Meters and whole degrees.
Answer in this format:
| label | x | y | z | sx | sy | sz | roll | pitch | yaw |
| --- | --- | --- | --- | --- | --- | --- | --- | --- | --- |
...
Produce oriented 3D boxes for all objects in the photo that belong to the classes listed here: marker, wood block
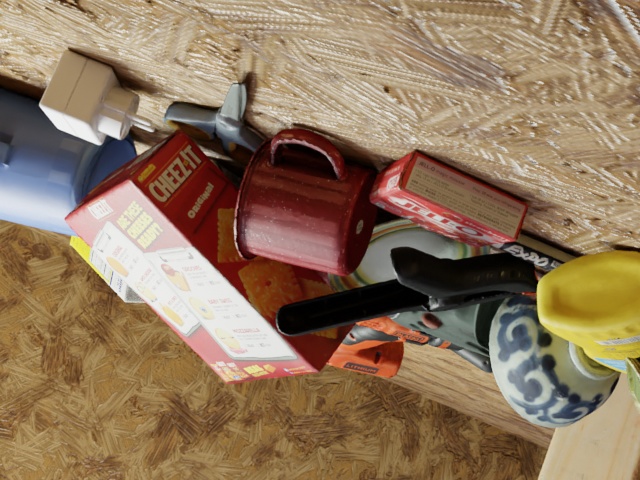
| label | x | y | z | sx | sy | sz | roll | pitch | yaw |
| --- | --- | --- | --- | --- | --- | --- | --- | --- | --- |
| marker | 0.150 | 0.005 | 0.781 | 0.121 | 0.020 | 0.020 | 23 | 171 | -7 |
| wood block | 0.270 | 0.185 | 0.960 | 0.090 | 0.206 | 0.090 | 14 | 169 | 43 |

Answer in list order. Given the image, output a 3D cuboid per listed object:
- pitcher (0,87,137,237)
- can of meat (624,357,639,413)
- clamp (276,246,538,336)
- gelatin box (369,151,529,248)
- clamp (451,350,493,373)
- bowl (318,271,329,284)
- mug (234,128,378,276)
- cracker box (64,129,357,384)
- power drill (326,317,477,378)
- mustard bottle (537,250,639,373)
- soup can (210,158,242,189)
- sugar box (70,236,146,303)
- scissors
| label | x | y | z | sx | sy | sz | roll | pitch | yaw |
| --- | --- | --- | --- | --- | --- | --- | --- | --- | --- |
| pitcher | -0.303 | -0.081 | 0.997 | 0.243 | 0.149 | 0.145 | 15 | 132 | 18 |
| can of meat | 0.261 | 0.097 | 0.727 | 0.057 | 0.084 | 0.102 | 65 | -175 | 31 |
| clamp | 0.080 | 0.038 | 0.810 | 0.209 | 0.036 | 0.165 | -1 | 163 | -41 |
| gelatin box | 0.085 | -0.025 | 0.721 | 0.089 | 0.030 | 0.073 | 23 | 171 | -10 |
| clamp | 0.145 | 0.106 | 1.301 | 0.171 | 0.039 | 0.120 | 30 | -175 | 12 |
| bowl | -0.006 | 0.001 | 0.943 | 0.162 | 0.055 | 0.162 | 15 | 156 | 7 |
| mug | -0.007 | -0.030 | 0.769 | 0.082 | 0.093 | 0.117 | 14 | 133 | 17 |
| cracker box | -0.093 | 0.022 | 0.890 | 0.213 | 0.072 | 0.164 | 48 | 150 | -15 |
| power drill | 0.094 | 0.104 | 1.177 | 0.184 | 0.057 | 0.188 | 17 | 155 | -16 |
| mustard bottle | 0.236 | 0.064 | 0.780 | 0.096 | 0.058 | 0.191 | -13 | 154 | 29 |
| soup can | -0.087 | -0.027 | 0.993 | 0.069 | 0.068 | 0.102 | 15 | 168 | 38 |
| sugar box | -0.207 | 0.020 | 1.200 | 0.093 | 0.048 | 0.176 | 4 | -165 | -34 |
| scissors | -0.081 | -0.092 | 0.764 | 0.096 | 0.016 | 0.201 | 20 | 171 | 10 |
